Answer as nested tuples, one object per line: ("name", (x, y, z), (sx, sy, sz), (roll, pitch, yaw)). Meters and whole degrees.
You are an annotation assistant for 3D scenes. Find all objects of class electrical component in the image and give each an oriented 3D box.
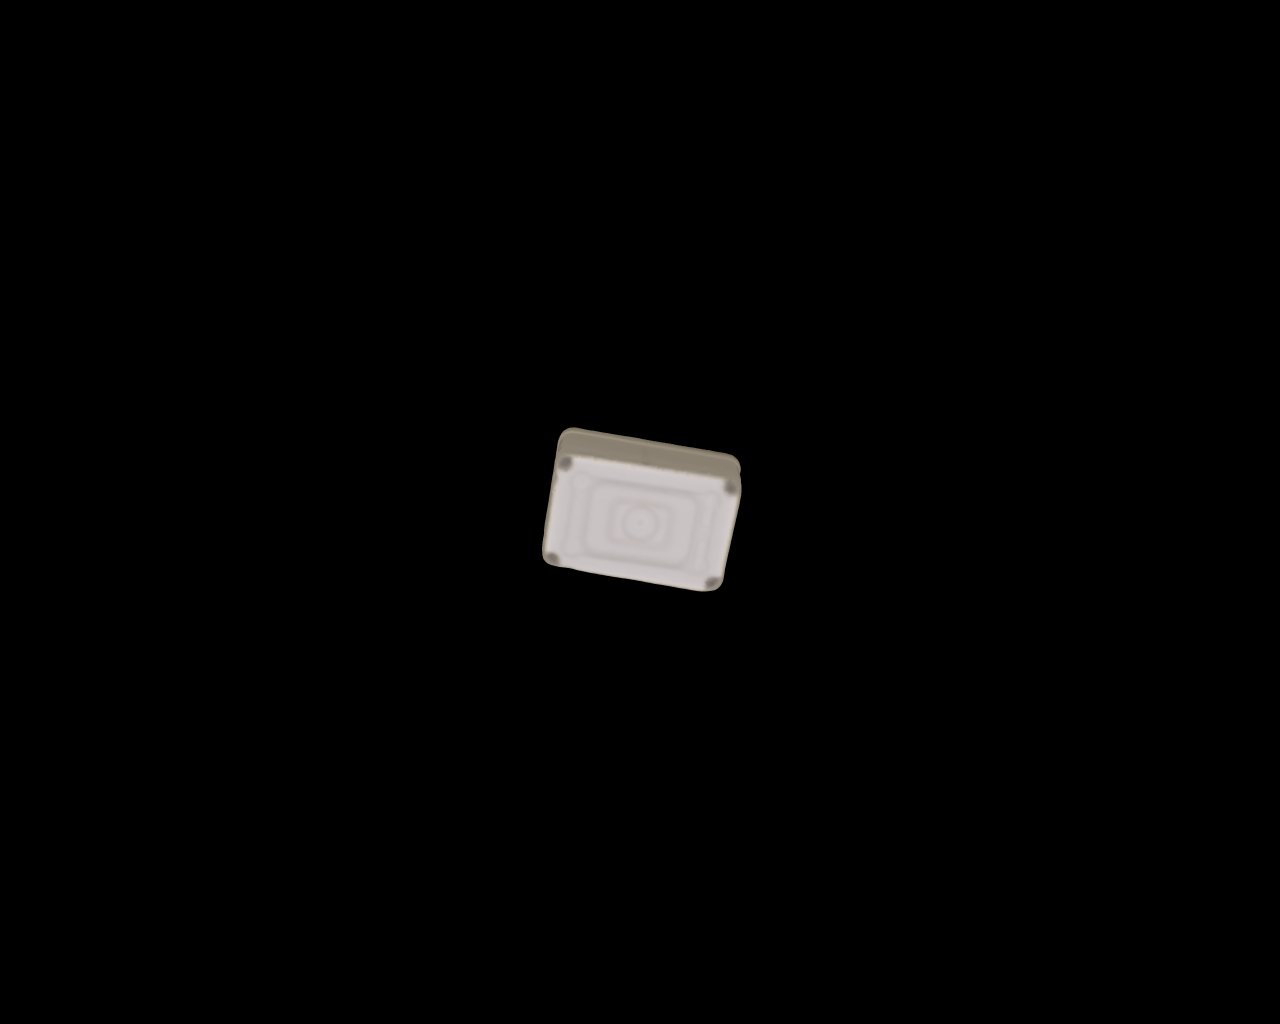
("electrical component", (0.001, -0.003, 0.650), (0.113, 0.078, 0.057), (10, 20, -3))
